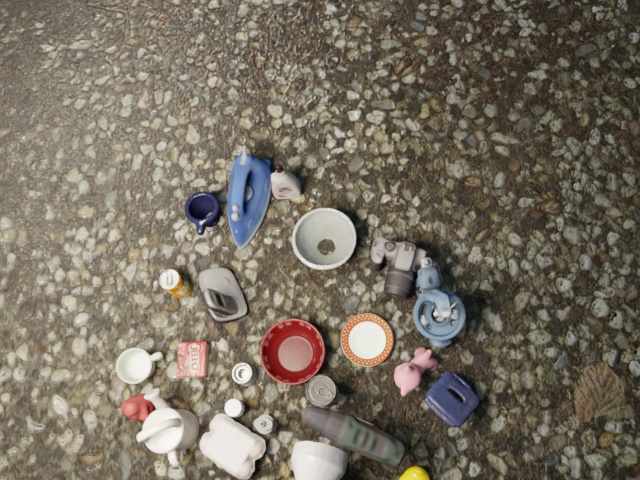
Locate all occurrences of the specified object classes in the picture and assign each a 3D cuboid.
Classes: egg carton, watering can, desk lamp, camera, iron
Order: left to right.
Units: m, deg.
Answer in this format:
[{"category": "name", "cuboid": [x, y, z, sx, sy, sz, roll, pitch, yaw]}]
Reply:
[{"category": "watering can", "cuboid": [-0.359, 0.432, 1.317, 0.101, 0.194, 0.172, -44, 72, -9]}, {"category": "egg carton", "cuboid": [-0.206, 0.487, 1.348, 0.150, 0.069, 0.107, 27, 76, 14]}, {"category": "iron", "cuboid": [-0.202, -0.116, 1.514, 0.118, 0.141, 0.258, 4, 72, 8]}, {"category": "desk lamp", "cuboid": [-0.010, 0.540, 1.232, 0.117, 0.214, 0.203, 9, 72, 9]}, {"category": "camera", "cuboid": [0.188, 0.072, 1.430, 0.143, 0.101, 0.137, 14, 73, 11]}]

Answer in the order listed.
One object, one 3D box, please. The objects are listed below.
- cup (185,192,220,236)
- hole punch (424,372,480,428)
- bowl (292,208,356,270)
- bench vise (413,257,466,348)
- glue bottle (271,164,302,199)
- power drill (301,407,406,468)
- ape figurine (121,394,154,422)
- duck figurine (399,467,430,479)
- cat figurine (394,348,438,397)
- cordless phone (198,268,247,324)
[{"category": "cup", "cuboid": [-0.304, -0.059, 1.530, 0.091, 0.095, 0.118, -1, 71, 6]}, {"category": "hole punch", "cuboid": [0.305, 0.365, 1.323, 0.108, 0.091, 0.101, 41, 80, 17]}, {"category": "bowl", "cuboid": [0.014, 0.005, 1.485, 0.167, 0.075, 0.167, -2, 71, 6]}, {"category": "bench vise", "cuboid": [0.261, 0.140, 1.336, 0.121, 0.220, 0.207, -28, 71, -3]}, {"category": "glue bottle", "cuboid": [-0.096, -0.156, 1.499, 0.078, 0.173, 0.037, -8, 70, 4]}, {"category": "power drill", "cuboid": [0.075, 0.430, 1.263, 0.229, 0.208, 0.076, 19, 74, 12]}, {"category": "ape figurine", "cuboid": [-0.446, 0.410, 1.388, 0.077, 0.092, 0.076, 41, 80, 17]}, {"category": "duck figurine", "cuboid": [0.209, 0.558, 1.270, 0.077, 0.086, 0.105, 18, 74, 12]}, {"category": "cat figurine", "cuboid": [0.219, 0.305, 1.339, 0.128, 0.118, 0.067, -44, 72, -9]}, {"category": "cordless phone", "cuboid": [-0.256, 0.126, 1.414, 0.094, 0.185, 0.147, -28, 71, -3]}]
